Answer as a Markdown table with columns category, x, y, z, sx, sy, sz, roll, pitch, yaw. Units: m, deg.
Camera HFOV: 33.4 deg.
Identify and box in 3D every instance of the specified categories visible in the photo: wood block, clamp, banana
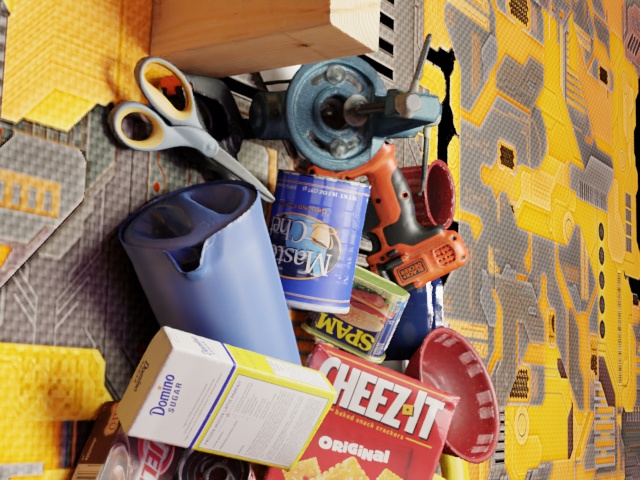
| category | x | y | z | sx | sy | sz | roll | pitch | yaw |
| --- | --- | --- | --- | --- | --- | --- | --- | --- | --- |
| wood block | -0.054 | -0.219 | 1.023 | 0.090 | 0.206 | 0.090 | 16 | 74 | -57 |
| clamp | -0.099 | -0.092 | 1.097 | 0.209 | 0.036 | 0.164 | 42 | 52 | -53 |
| banana | 0.167 | 0.282 | 1.416 | 0.069 | 0.037 | 0.198 | 13 | 64 | -57 |

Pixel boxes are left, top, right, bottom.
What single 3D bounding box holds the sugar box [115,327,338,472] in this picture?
| category | x | y | z | sx | sy | sz | roll | pitch | yaw |
| --- | --- | --- | --- | --- | --- | --- | --- | --- | --- |
| sugar box | -0.081 | 0.143 | 0.944 | 0.176 | 0.048 | 0.093 | 22 | 105 | -30 |

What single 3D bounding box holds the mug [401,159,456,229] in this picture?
| category | x | y | z | sx | sy | sz | roll | pitch | yaw |
| --- | --- | --- | --- | --- | --- | --- | --- | --- | --- |
| mug | 0.124 | -0.044 | 1.406 | 0.093 | 0.082 | 0.117 | -7 | 93 | -58 |

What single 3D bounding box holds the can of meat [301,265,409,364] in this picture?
| category | x | y | z | sx | sy | sz | roll | pitch | yaw |
| --- | --- | --- | --- | --- | --- | --- | --- | --- | --- |
| can of meat | 0.042 | 0.080 | 1.215 | 0.084 | 0.102 | 0.057 | -67 | 169 | 13 |

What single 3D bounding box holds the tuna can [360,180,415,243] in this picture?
| category | x | y | z | sx | sy | sz | roll | pitch | yaw |
| --- | --- | --- | --- | --- | --- | --- | --- | --- | --- |
| tuna can | 0.073 | -0.034 | 1.320 | 0.086 | 0.086 | 0.033 | 59 | 39 | -36 |

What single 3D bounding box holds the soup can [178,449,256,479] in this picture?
| category | x | y | z | sx | sy | sz | roll | pitch | yaw |
| --- | --- | --- | --- | --- | --- | --- | --- | --- | --- |
| soup can | -0.092 | 0.242 | 1.017 | 0.102 | 0.068 | 0.068 | 81 | 25 | -52 |

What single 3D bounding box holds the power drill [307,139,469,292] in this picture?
| category | x | y | z | sx | sy | sz | roll | pitch | yaw |
| --- | --- | --- | --- | --- | --- | --- | --- | --- | --- |
| power drill | 0.057 | -0.016 | 1.254 | 0.187 | 0.184 | 0.057 | 64 | 10 | -4 |

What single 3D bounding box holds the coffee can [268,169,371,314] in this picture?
| category | x | y | z | sx | sy | sz | roll | pitch | yaw |
| --- | --- | --- | --- | --- | --- | --- | --- | --- | --- |
| coffee can | -0.008 | 0.001 | 1.146 | 0.102 | 0.103 | 0.140 | 8 | 93 | -57 |

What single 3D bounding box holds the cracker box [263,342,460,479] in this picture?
| category | x | y | z | sx | sy | sz | roll | pitch | yaw |
| --- | --- | --- | --- | --- | --- | --- | --- | --- | --- |
| cracker box | 0.032 | 0.234 | 1.109 | 0.072 | 0.164 | 0.213 | 119 | -8 | -81 |

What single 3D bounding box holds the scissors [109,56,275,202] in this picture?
| category | x | y | z | sx | sy | sz | roll | pitch | yaw |
| --- | --- | --- | --- | --- | --- | --- | --- | --- | --- |
| scissors | -0.126 | -0.083 | 1.024 | 0.096 | 0.016 | 0.201 | -42 | 121 | -16 |

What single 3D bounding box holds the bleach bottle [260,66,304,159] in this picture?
| category | x | y | z | sx | sy | sz | roll | pitch | yaw |
| --- | --- | --- | --- | --- | --- | --- | --- | --- | --- |
| bleach bottle | -0.039 | -0.213 | 1.183 | 0.250 | 0.068 | 0.102 | 56 | 43 | -35 |

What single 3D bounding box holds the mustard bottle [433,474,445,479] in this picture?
| category | x | y | z | sx | sy | sz | roll | pitch | yaw |
| --- | --- | --- | --- | --- | --- | --- | --- | --- | --- |
| mustard bottle | 0.077 | 0.359 | 1.283 | 0.096 | 0.058 | 0.191 | 29 | 75 | -14 |

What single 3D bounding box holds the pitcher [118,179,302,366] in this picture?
| category | x | y | z | sx | sy | sz | roll | pitch | yaw |
| --- | --- | --- | --- | --- | --- | --- | --- | --- | --- |
| pitcher | -0.090 | 0.069 | 1.025 | 0.149 | 0.145 | 0.243 | -38 | 123 | -38 |

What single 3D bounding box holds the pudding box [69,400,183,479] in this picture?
| category | x | y | z | sx | sy | sz | roll | pitch | yaw |
| --- | --- | --- | --- | --- | --- | --- | --- | --- | --- |
| pudding box | -0.174 | 0.212 | 0.944 | 0.090 | 0.039 | 0.113 | 55 | 43 | -40 |

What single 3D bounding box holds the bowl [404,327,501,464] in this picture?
| category | x | y | z | sx | sy | sz | roll | pitch | yaw |
| --- | --- | --- | --- | --- | --- | --- | --- | --- | --- |
| bowl | 0.143 | 0.186 | 1.238 | 0.161 | 0.055 | 0.162 | 31 | 46 | -39 |
